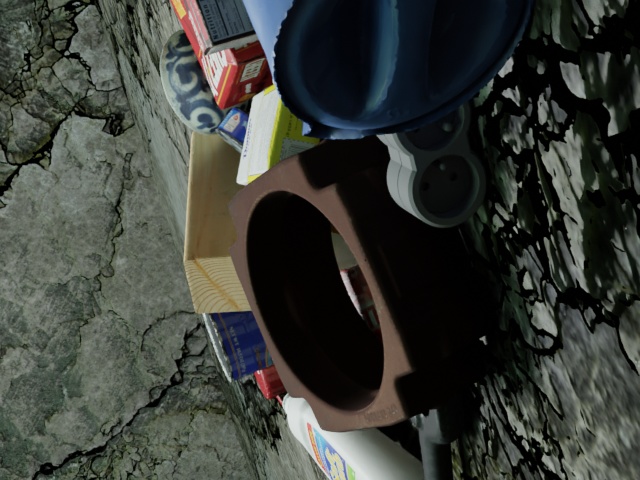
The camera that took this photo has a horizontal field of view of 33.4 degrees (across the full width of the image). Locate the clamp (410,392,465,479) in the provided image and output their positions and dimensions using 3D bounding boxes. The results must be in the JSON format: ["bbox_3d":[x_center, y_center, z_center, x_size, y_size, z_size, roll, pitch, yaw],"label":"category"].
[{"bbox_3d":[0.087,0.135,0.906,0.120,0.039,0.171,56,158,32],"label":"clamp"}]

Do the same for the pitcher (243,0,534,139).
[{"bbox_3d":[0.008,-0.187,0.562,0.243,0.149,0.145,66,-177,36],"label":"pitcher"}]

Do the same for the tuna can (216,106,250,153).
[{"bbox_3d":[-0.066,-0.102,1.121,0.086,0.034,0.086,37,177,2],"label":"tuna can"}]

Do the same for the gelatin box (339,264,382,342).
[{"bbox_3d":[0.047,0.052,0.882,0.089,0.030,0.073,-23,85,50],"label":"gelatin box"}]

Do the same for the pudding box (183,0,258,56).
[{"bbox_3d":[-0.048,-0.196,0.789,0.039,0.113,0.090,177,73,-74],"label":"pudding box"}]

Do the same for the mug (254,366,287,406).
[{"bbox_3d":[-0.044,0.178,1.459,0.093,0.081,0.117,106,142,-71],"label":"mug"}]

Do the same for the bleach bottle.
[{"bbox_3d":[0.036,0.227,1.096,0.251,0.068,0.102,32,141,53],"label":"bleach bottle"}]

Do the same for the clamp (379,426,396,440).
[{"bbox_3d":[0.051,0.160,1.112,0.165,0.036,0.210,51,160,46],"label":"clamp"}]

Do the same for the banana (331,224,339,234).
[{"bbox_3d":[-0.014,-0.012,0.956,0.198,0.037,0.069,142,124,-60],"label":"banana"}]

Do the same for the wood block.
[{"bbox_3d":[-0.099,-0.026,1.199,0.091,0.090,0.206,84,-178,-47],"label":"wood block"}]

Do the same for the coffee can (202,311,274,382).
[{"bbox_3d":[-0.055,0.090,1.219,0.103,0.140,0.103,160,90,-79],"label":"coffee can"}]

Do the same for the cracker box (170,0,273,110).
[{"bbox_3d":[-0.108,-0.251,1.042,0.214,0.072,0.164,65,168,3],"label":"cracker box"}]

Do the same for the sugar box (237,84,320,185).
[{"bbox_3d":[-0.037,-0.095,0.992,0.176,0.048,0.093,-169,90,-79],"label":"sugar box"}]
